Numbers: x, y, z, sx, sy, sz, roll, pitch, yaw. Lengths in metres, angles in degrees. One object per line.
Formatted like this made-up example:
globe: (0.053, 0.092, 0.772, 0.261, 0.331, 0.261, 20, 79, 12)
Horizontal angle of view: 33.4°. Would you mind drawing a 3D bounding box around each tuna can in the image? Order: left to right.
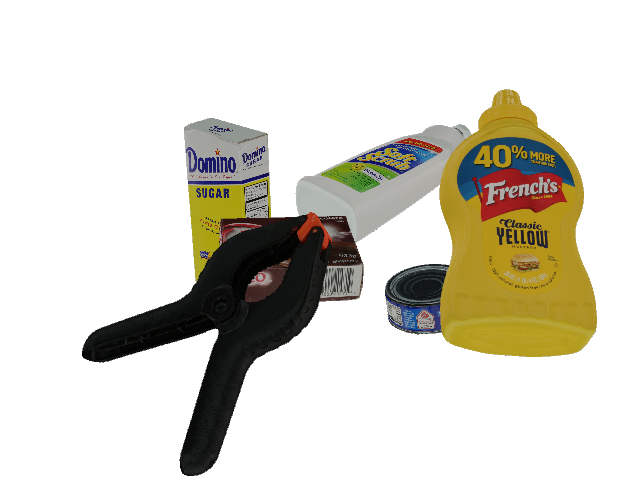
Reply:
tuna can: (0.107, 0.057, 1.059, 0.086, 0.034, 0.086, -8, 25, 4)

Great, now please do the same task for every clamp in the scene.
clamp: (-0.054, 0.057, 0.652, 0.171, 0.120, 0.039, -38, -24, 0)

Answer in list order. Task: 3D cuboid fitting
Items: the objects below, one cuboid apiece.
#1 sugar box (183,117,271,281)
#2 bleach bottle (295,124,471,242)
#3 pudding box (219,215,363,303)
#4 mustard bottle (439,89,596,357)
sugar box: (-0.094, -0.031, 1.101, 0.048, 0.176, 0.093, -24, 30, -38)
bleach bottle: (0.091, -0.085, 1.311, 0.103, 0.068, 0.250, 28, 46, 35)
pudding box: (-0.027, 0.014, 0.890, 0.113, 0.039, 0.090, 0, 28, -9)
mustard bottle: (0.129, -0.020, 0.716, 0.096, 0.191, 0.058, 4, -30, -1)
